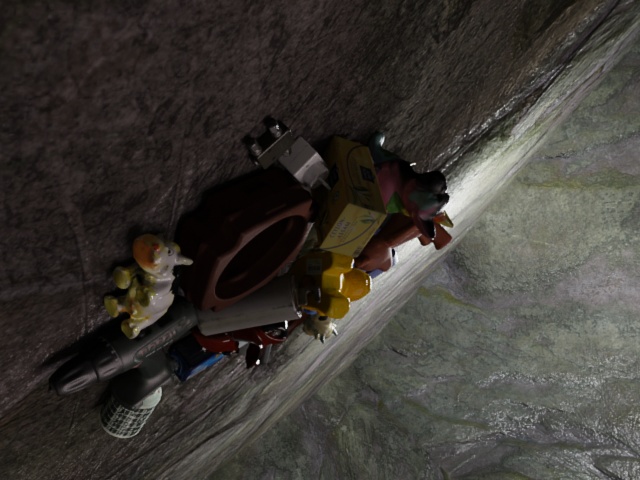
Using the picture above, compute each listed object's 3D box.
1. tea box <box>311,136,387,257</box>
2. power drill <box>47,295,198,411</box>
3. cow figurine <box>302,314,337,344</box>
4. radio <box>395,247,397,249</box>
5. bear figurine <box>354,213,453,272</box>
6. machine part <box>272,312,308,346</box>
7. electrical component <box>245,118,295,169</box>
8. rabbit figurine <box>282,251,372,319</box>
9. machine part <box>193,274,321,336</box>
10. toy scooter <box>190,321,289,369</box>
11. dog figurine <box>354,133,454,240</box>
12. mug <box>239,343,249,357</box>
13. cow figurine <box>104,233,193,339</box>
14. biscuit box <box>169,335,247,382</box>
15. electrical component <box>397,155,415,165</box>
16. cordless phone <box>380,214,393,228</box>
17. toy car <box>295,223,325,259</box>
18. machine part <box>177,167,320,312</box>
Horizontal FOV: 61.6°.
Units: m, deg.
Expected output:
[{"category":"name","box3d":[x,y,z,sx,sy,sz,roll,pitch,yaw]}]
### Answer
[{"category":"tea box","box3d":[0.038,-0.069,0.823,0.068,0.170,0.098,16,129,-21]},{"category":"power drill","box3d":[-0.299,0.190,0.838,0.232,0.086,0.207,-36,154,-32]},{"category":"cow figurine","box3d":[0.009,0.186,1.430,0.085,0.127,0.194,-20,149,-47]},{"category":"radio","box3d":[0.120,0.052,1.466,0.229,0.073,0.131,-51,161,17]},{"category":"bear figurine","box3d":[0.159,0.014,1.140,0.196,0.132,0.120,-45,-168,-7]},{"category":"machine part","box3d":[-0.091,0.199,1.354,0.179,0.056,0.179,-40,164,-14]},{"category":"electrical component","box3d":[-0.065,-0.123,0.708,0.063,0.021,0.094,-43,164,-2]},{"category":"rabbit figurine","box3d":[0.020,0.088,0.998,0.162,0.122,0.173,-16,167,40]},{"category":"machine part","box3d":[-0.120,0.108,0.902,0.243,0.079,0.079,-12,164,6]},{"category":"toy scooter","box3d":[-0.155,0.188,1.009,0.184,0.075,0.135,7,130,-11]},{"category":"dog figurine","box3d":[0.124,-0.071,0.932,0.108,0.219,0.191,-20,150,-46]},{"category":"mug","box3d":[-0.136,0.202,1.216,0.109,0.081,0.107,1,122,-58]},{"category":"cow figurine","box3d":[-0.211,0.048,0.697,0.098,0.068,0.167,-32,163,-49]},{"category":"biscuit box","box3d":[-0.209,0.204,1.084,0.202,0.063,0.059,-26,156,-45]},{"category":"electrical component","box3d":[0.156,-0.139,1.138,0.078,0.045,0.102,-39,163,-22]},{"category":"cordless phone","box3d":[0.151,-0.064,1.280,0.146,0.089,0.184,-49,151,16]},{"category":"toy car","box3d":[-0.002,-0.003,0.993,0.202,0.056,0.073,-5,147,-27]},{"category":"machine part","box3d":[-0.110,0.000,0.787,0.201,0.087,0.201,-30,157,-39]}]
